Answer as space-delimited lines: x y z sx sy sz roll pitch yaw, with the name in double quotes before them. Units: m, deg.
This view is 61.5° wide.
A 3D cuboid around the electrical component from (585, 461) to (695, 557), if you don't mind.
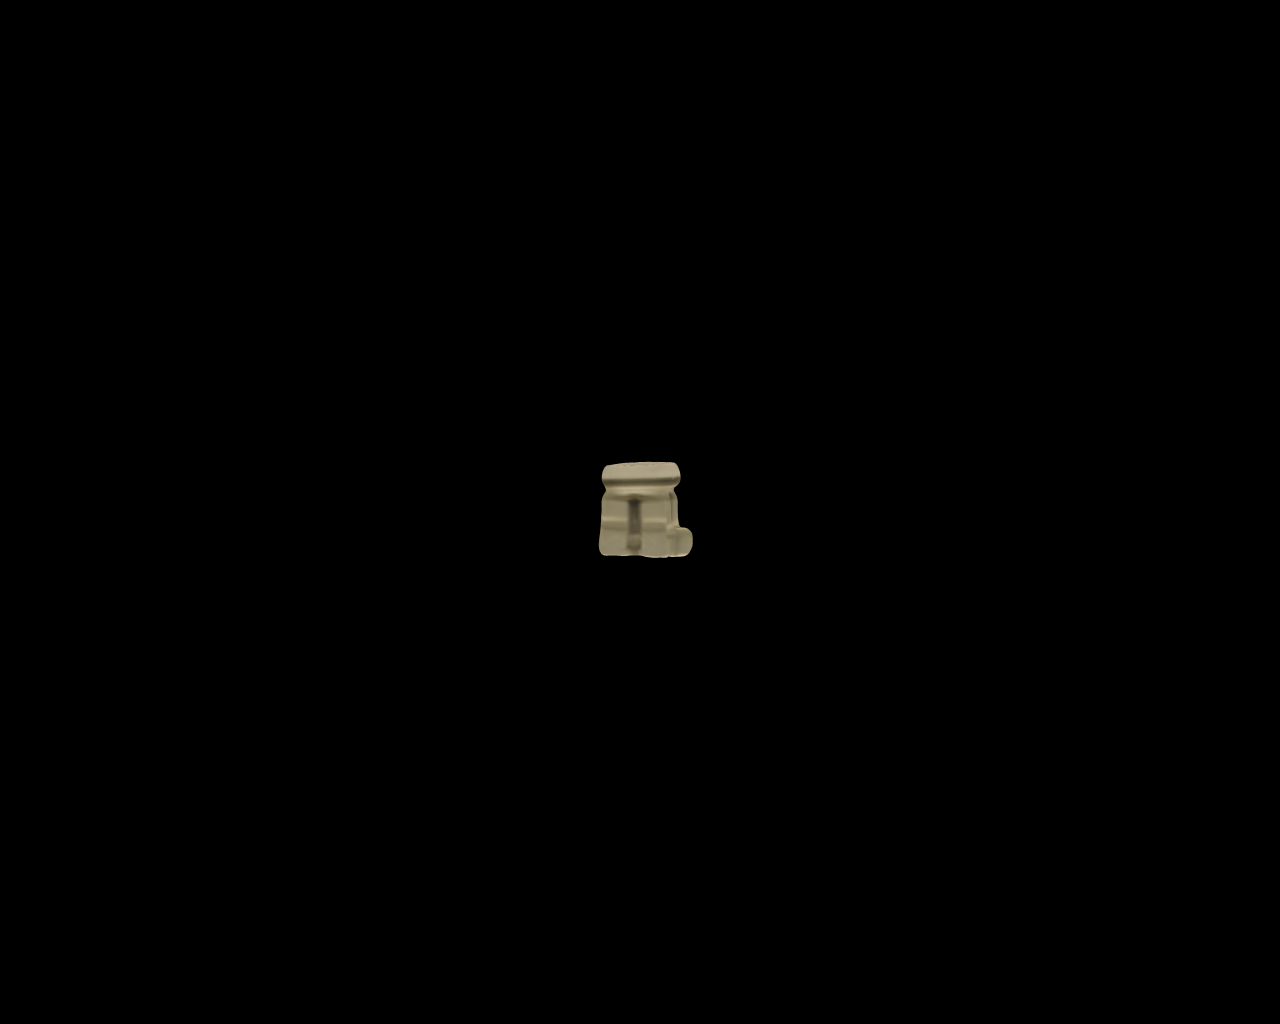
"electrical component" 0.001 -0.003 0.650 0.066 0.055 0.048 1 4 11
